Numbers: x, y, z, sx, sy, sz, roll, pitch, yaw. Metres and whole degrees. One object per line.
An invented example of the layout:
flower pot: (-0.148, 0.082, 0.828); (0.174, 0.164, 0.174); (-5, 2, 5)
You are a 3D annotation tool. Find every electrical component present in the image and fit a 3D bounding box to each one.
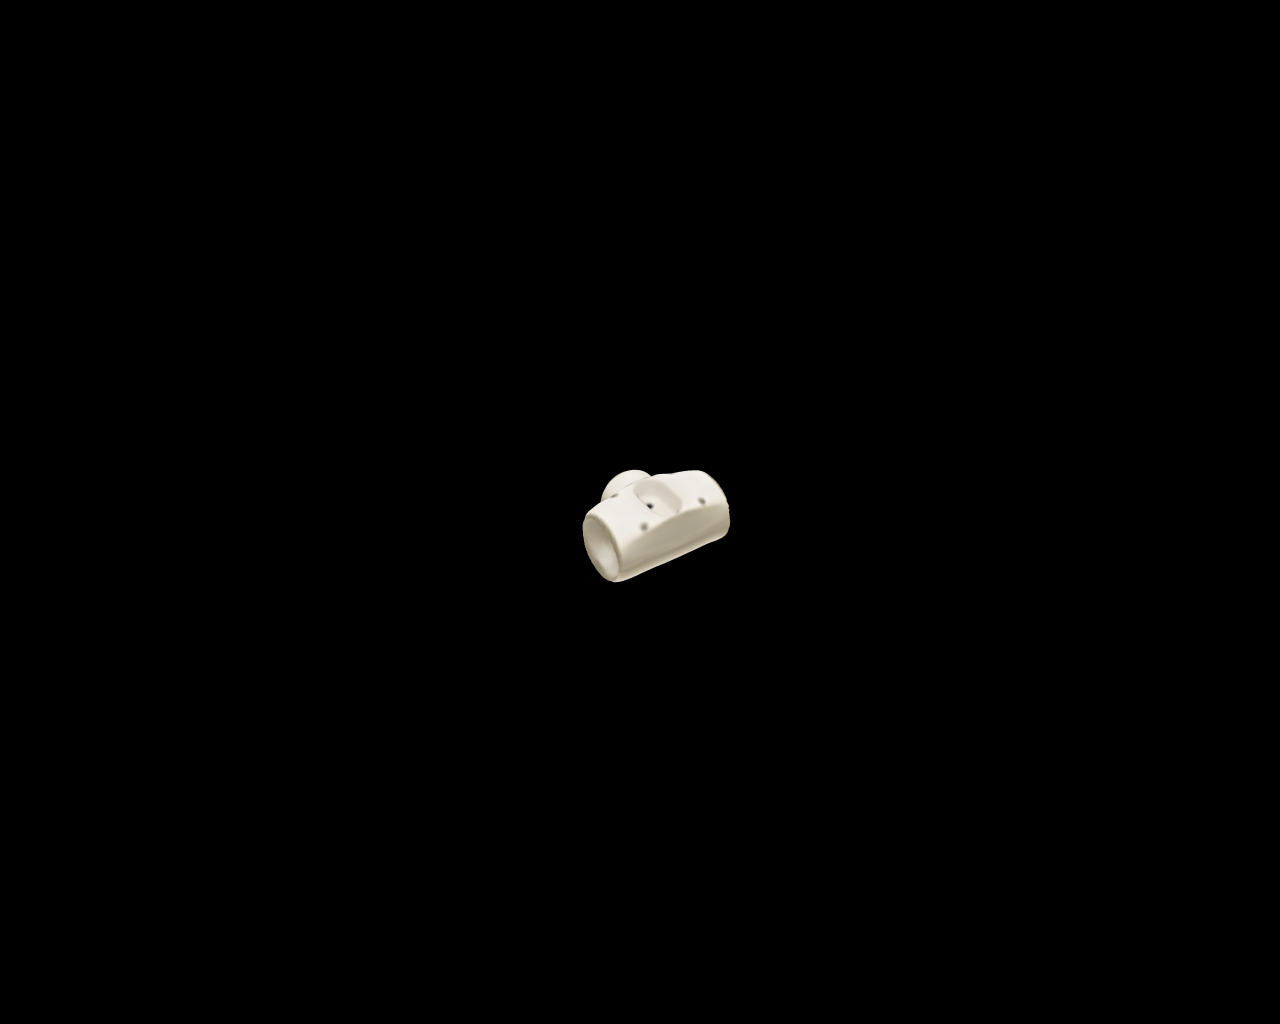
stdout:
electrical component: (0.001, -0.003, 0.650); (0.077, 0.043, 0.079); (-22, 45, -23)
